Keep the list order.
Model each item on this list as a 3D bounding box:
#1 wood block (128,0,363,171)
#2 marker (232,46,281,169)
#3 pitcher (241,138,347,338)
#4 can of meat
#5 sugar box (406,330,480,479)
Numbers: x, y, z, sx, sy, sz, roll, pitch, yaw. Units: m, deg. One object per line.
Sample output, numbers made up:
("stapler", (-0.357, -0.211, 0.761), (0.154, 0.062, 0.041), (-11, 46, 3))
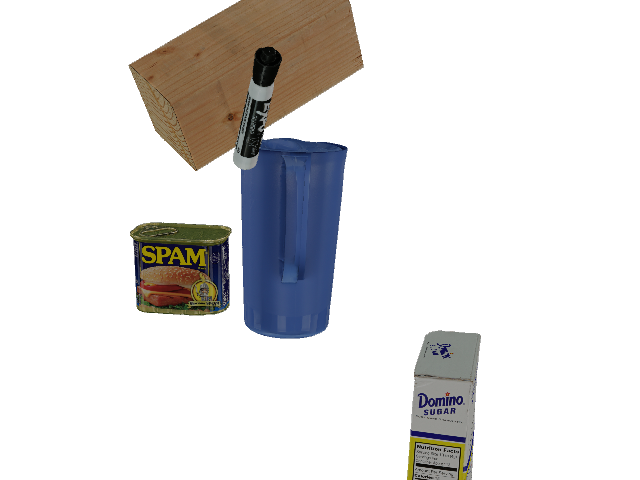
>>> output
("wood block", (-0.070, -0.172, 1.058), (0.206, 0.091, 0.090), (-34, 49, -16))
("marker", (-0.046, -0.095, 0.769), (0.020, 0.020, 0.121), (0, -34, -13))
("pitcher", (-0.038, -0.004, 1.326), (0.145, 0.243, 0.148), (12, 14, 39))
("can of meat", (-0.144, 0.030, 1.111), (0.102, 0.084, 0.057), (3, 17, 9))
("sugar box", (0.083, 0.160, 0.747), (0.048, 0.176, 0.093), (3, 14, 11))
